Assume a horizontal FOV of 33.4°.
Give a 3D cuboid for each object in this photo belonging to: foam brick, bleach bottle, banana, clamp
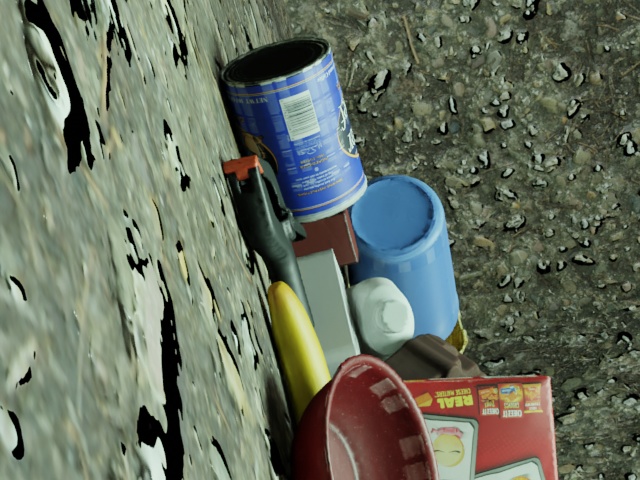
[{"bbox_3d":[-0.007,0.001,1.020,0.053,0.078,0.051,-82,158,-75],"label":"foam brick"},{"bbox_3d":[0.048,0.095,1.075,0.251,0.068,0.102,139,-63,-77],"label":"bleach bottle"},{"bbox_3d":[-0.005,0.130,0.830,0.069,0.037,0.198,69,8,-72],"label":"banana"},{"bbox_3d":[-0.038,-0.013,0.879,0.120,0.039,0.171,-102,175,-50],"label":"clamp"}]

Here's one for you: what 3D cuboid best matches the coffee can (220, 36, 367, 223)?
[{"bbox_3d":[-0.023,-0.100,0.973,0.103,0.103,0.140,-98,172,-62],"label":"coffee can"}]

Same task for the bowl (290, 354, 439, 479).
[{"bbox_3d":[0.026,0.167,0.767,0.162,0.055,0.162,37,43,-45],"label":"bowl"}]

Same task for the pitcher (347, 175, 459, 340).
[{"bbox_3d":[0.094,0.020,1.225,0.243,0.145,0.149,76,-12,-61],"label":"pitcher"}]

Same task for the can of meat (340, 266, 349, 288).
[{"bbox_3d":[-0.002,0.017,1.208,0.084,0.057,0.102,75,3,-56],"label":"can of meat"}]

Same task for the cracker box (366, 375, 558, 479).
[{"bbox_3d":[0.105,0.219,0.859,0.072,0.164,0.214,119,-31,-81],"label":"cracker box"}]
